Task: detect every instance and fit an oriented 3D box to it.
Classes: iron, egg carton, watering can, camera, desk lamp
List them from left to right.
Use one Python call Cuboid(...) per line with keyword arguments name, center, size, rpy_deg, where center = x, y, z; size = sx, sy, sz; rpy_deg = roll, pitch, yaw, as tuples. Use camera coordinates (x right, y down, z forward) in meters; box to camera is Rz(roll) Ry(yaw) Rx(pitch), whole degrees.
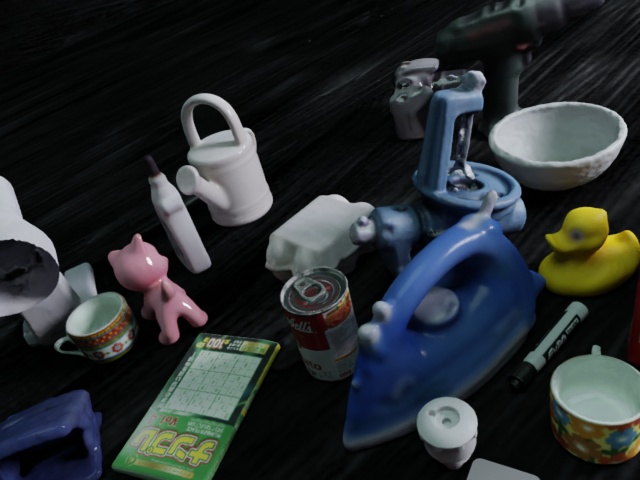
Cuboid(name="desk lamp", center=(-0.372, 0.033, 0.711), size=(0.118, 0.214, 0.202), rpy_deg=(-25, 36, -12))
Cuboid(name="watering can", center=(-0.145, -0.120, 0.844), size=(0.101, 0.194, 0.173), rpy_deg=(-11, 36, 8))
Cuboid(name="egg carton", center=(0.007, 0.003, 0.725), size=(0.107, 0.069, 0.150), rpy_deg=(19, 48, 39))
Cuboid(name="iron", center=(0.101, 0.069, 0.536), size=(0.259, 0.142, 0.118), rpy_deg=(-38, 40, -27))
Cuboid(name="camera", center=(0.193, -0.249, 0.965), size=(0.136, 0.101, 0.143), rpy_deg=(-3, 38, 18))

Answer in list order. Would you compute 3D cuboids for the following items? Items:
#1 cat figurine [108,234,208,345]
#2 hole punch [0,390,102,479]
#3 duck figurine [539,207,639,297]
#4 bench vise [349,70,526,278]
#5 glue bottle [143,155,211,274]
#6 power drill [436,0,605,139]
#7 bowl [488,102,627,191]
Cuboid(name="cat figurine", center=(-0.207, 0.050, 0.705), size=(0.067, 0.118, 0.127), rpy_deg=(-35, 39, -24))
Cuboid(name="hole punch", center=(-0.279, 0.195, 0.560), size=(0.109, 0.091, 0.101), rpy_deg=(-22, 36, -8))
Cuboid(name="duck figurine", center=(0.282, 0.004, 0.599), size=(0.104, 0.086, 0.077), rpy_deg=(-16, 35, 1))
Cuboid(name="bench vise", center=(0.133, -0.058, 0.627), size=(0.208, 0.220, 0.121), rpy_deg=(-34, 39, -23))
Cuboid(name="glue bottle", center=(-0.198, -0.038, 0.772), size=(0.037, 0.173, 0.077), rpy_deg=(-30, 37, -18))
Cuboid(name="power drill", center=(0.292, -0.258, 0.845), size=(0.229, 0.209, 0.076), rpy_deg=(0, 39, 22))
Cuboid(name="bowl", center=(0.310, -0.114, 0.757), size=(0.167, 0.075, 0.167), rpy_deg=(-11, 36, 8))
